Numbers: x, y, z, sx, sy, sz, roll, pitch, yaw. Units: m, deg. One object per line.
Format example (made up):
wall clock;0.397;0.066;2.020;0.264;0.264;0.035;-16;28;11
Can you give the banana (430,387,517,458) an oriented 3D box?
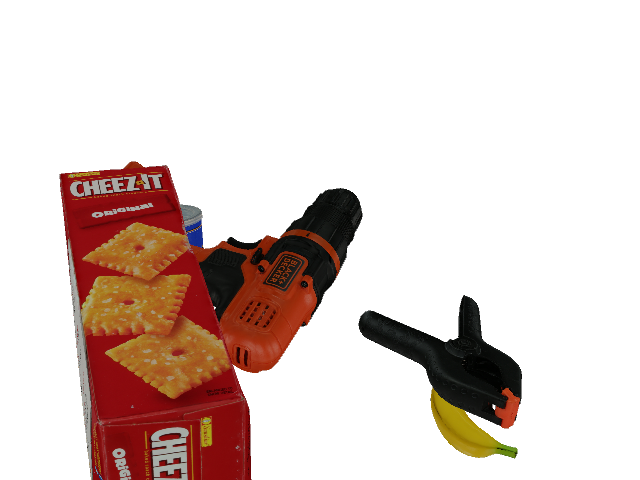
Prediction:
banana;0.167;0.208;1.279;0.069;0.037;0.198;10;21;-17

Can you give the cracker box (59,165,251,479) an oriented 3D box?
cracker box;-0.090;0.081;0.566;0.072;0.164;0.214;-7;34;-14

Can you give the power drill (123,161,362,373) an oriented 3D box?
power drill;-0.077;0.001;0.804;0.188;0.057;0.184;18;44;16

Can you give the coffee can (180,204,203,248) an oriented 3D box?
coffee can;-0.164;0.042;1.060;0.103;0.140;0.103;-3;13;0

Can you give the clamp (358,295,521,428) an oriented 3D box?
clamp;0.126;0.098;0.926;0.120;0.039;0.172;-18;38;-28
